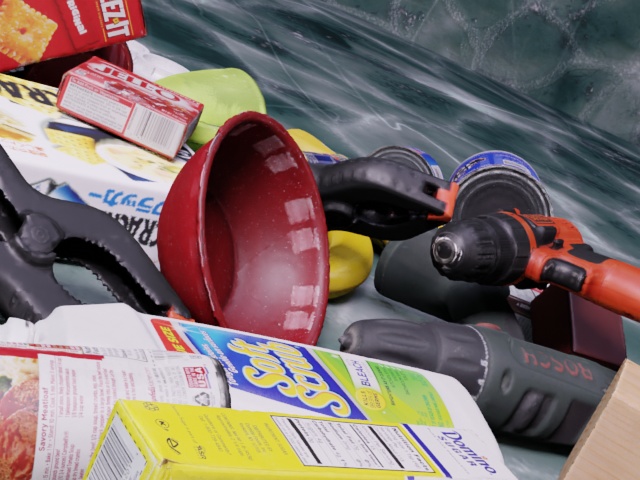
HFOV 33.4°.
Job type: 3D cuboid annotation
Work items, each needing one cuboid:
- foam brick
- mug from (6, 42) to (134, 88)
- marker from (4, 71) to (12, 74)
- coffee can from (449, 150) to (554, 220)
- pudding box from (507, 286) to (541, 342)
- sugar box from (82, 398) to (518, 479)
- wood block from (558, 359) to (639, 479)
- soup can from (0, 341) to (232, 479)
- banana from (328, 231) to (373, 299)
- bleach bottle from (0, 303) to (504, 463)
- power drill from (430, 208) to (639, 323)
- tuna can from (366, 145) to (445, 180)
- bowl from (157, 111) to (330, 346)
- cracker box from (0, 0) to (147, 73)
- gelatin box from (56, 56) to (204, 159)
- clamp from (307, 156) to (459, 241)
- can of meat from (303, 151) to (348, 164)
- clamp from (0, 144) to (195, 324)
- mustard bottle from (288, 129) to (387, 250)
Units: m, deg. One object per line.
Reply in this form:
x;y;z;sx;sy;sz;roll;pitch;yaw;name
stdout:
0.205;0.075;0.849;0.053;0.051;0.078;20;49;-17;foam brick
-0.214;-0.131;0.884;0.117;0.093;0.081;-6;28;-5;mug
-0.272;-0.138;0.920;0.120;0.020;0.020;11;22;-38;marker
0.175;-0.031;1.060;0.103;0.103;0.140;26;13;2;coffee can
0.165;0.049;0.943;0.090;0.039;0.113;21;16;-12;pudding box
-0.011;0.116;0.421;0.175;0.093;0.048;12;23;-38;sugar box
0.249;0.168;0.626;0.206;0.091;0.090;29;17;15;wood block
-0.094;0.077;0.433;0.102;0.068;0.068;6;24;-21;soup can
0.010;0.010;0.845;0.069;0.037;0.197;26;17;7;banana
-0.040;0.085;0.526;0.250;0.068;0.102;16;22;-19;bleach bottle
0.184;0.031;0.717;0.188;0.057;0.184;28;19;32;power drill
0.076;-0.048;1.020;0.086;0.086;0.033;32;16;20;tuna can
-0.052;0.005;0.654;0.055;0.162;0.161;-7;3;26;bowl
-0.259;-0.183;0.825;0.213;0.072;0.164;-17;33;-15;cracker box
-0.130;-0.094;0.740;0.089;0.030;0.073;24;17;-4;gelatin box
0.014;-0.024;0.756;0.172;0.039;0.120;10;-23;17;clamp
-0.032;-0.045;0.873;0.102;0.057;0.083;1;1;31;can of meat
-0.162;0.010;0.556;0.210;0.036;0.164;38;42;-17;clamp
0.045;-0.029;0.962;0.192;0.058;0.096;32;-4;19;mustard bottle
